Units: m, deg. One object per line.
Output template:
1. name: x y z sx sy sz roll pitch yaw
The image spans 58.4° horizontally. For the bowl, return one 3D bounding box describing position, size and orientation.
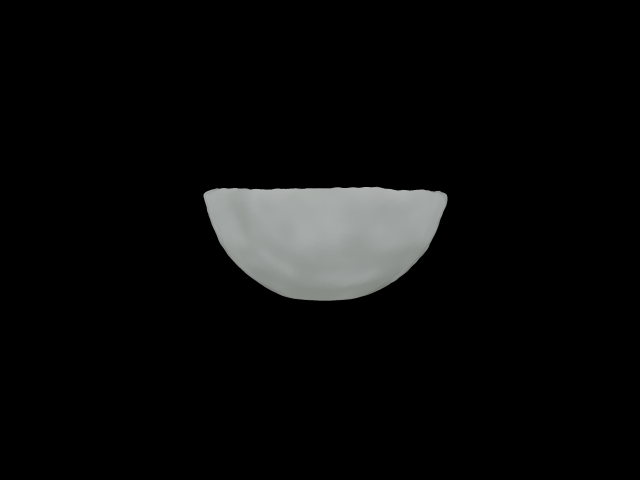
1. bowl: 0.004 0.001 0.400 0.167 0.075 0.167 0 4 0
